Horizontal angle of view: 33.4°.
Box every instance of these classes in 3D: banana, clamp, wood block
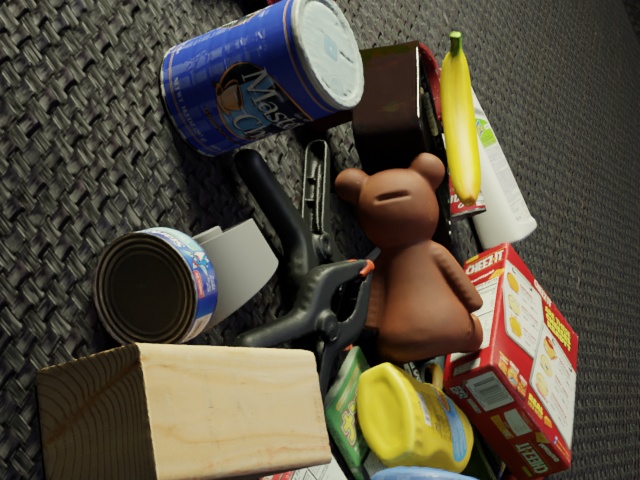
[{"bbox_3d":[0.153,-0.125,1.177,0.069,0.037,0.198,36,48,-70],"label":"banana"},{"bbox_3d":[-0.007,0.001,1.007,0.164,0.036,0.210,-33,106,-62],"label":"clamp"},{"bbox_3d":[-0.087,0.126,0.741,0.205,0.091,0.090,12,64,-58],"label":"wood block"},{"bbox_3d":[-0.010,0.074,0.927,0.120,0.039,0.171,52,52,-39],"label":"clamp"}]

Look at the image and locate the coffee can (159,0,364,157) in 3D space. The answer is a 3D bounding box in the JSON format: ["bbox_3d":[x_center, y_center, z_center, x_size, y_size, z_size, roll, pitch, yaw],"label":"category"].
[{"bbox_3d":[-0.049,-0.138,0.896,0.102,0.141,0.103,36,46,-49],"label":"coffee can"}]

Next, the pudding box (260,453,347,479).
[{"bbox_3d":[-0.007,0.226,0.886,0.113,0.039,0.090,60,32,-20],"label":"pudding box"}]

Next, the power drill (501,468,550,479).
[{"bbox_3d":[0.238,0.206,1.314,0.187,0.057,0.184,65,30,-16],"label":"power drill"}]

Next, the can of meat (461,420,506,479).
[{"bbox_3d":[0.172,0.222,1.189,0.102,0.058,0.083,65,31,-13],"label":"can of meat"}]

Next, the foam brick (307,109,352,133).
[{"bbox_3d":[-0.002,-0.157,1.085,0.078,0.051,0.053,46,38,-40],"label":"foam brick"}]

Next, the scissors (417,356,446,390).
[{"bbox_3d":[0.144,0.138,1.228,0.201,0.016,0.096,17,62,-57],"label":"scissors"}]

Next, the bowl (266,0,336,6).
[{"bbox_3d":[-0.020,-0.286,1.088,0.162,0.055,0.162,-15,90,-73],"label":"bowl"}]

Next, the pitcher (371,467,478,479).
[{"bbox_3d":[0.088,0.316,0.860,0.149,0.145,0.243,55,40,-59],"label":"pitcher"}]

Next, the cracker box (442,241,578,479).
[{"bbox_3d":[0.214,0.132,1.181,0.164,0.072,0.213,51,32,-22],"label":"cracker box"}]

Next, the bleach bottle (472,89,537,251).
[{"bbox_3d":[0.213,-0.115,1.439,0.102,0.068,0.251,-28,98,-63],"label":"bleach bottle"}]

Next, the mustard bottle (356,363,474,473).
[{"bbox_3d":[0.105,0.187,1.055,0.191,0.058,0.096,31,36,-54],"label":"mustard bottle"}]

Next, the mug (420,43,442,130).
[{"bbox_3d":[0.097,-0.160,1.231,0.117,0.082,0.093,57,32,-28],"label":"mug"}]

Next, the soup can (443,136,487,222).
[{"bbox_3d":[0.160,-0.076,1.314,0.068,0.069,0.102,-4,79,-61],"label":"soup can"}]

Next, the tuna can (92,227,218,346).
[{"bbox_3d":[-0.115,0.034,0.745,0.033,0.086,0.086,-19,92,-63],"label":"tuna can"}]

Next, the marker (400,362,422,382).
[{"bbox_3d":[0.101,0.155,1.136,0.020,0.020,0.121,-31,102,-61],"label":"marker"}]
